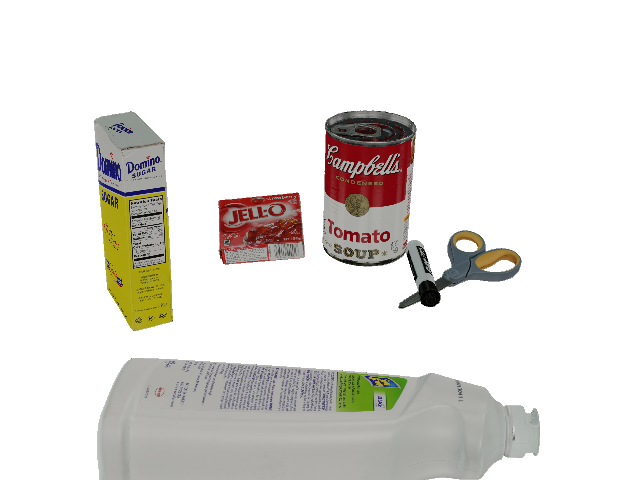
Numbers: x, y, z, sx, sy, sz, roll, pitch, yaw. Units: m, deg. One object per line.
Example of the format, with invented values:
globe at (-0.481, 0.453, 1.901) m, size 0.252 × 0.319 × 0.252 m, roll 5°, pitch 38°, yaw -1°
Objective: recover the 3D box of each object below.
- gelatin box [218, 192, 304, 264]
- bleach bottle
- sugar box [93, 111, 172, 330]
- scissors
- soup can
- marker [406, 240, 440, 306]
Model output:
gelatin box at (-0.063, -0.013, 1.134) m, size 0.089 × 0.073 × 0.030 m, roll -5°, pitch -43°, yaw -1°
bleach bottle at (0.003, 0.114, 0.631) m, size 0.251 × 0.068 × 0.102 m, roll 1°, pitch 20°, yaw 2°
sugar box at (-0.169, -0.018, 0.960) m, size 0.048 × 0.176 × 0.093 m, roll -13°, pitch 28°, yaw -22°
scissors at (0.143, 0.030, 1.218) m, size 0.201 × 0.016 × 0.096 m, roll -11°, pitch 41°, yaw -33°
soup can at (0.035, -0.040, 0.812) m, size 0.068 × 0.102 × 0.068 m, roll 1°, pitch 27°, yaw -1°
marker at (0.096, 0.031, 1.012) m, size 0.020 × 0.020 × 0.121 m, roll 0°, pitch 23°, yaw -3°
